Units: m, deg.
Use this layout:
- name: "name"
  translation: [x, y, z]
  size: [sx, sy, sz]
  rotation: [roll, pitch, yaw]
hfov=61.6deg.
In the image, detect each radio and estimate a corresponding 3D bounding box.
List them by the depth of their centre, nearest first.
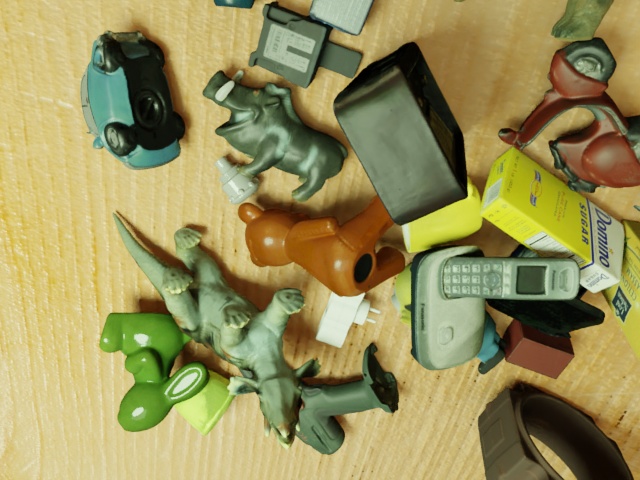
- name: "radio"
  translation: [0.089, -0.119, 0.544]
  size: [0.073, 0.230, 0.131]
  rotation: [-25, 107, 22]

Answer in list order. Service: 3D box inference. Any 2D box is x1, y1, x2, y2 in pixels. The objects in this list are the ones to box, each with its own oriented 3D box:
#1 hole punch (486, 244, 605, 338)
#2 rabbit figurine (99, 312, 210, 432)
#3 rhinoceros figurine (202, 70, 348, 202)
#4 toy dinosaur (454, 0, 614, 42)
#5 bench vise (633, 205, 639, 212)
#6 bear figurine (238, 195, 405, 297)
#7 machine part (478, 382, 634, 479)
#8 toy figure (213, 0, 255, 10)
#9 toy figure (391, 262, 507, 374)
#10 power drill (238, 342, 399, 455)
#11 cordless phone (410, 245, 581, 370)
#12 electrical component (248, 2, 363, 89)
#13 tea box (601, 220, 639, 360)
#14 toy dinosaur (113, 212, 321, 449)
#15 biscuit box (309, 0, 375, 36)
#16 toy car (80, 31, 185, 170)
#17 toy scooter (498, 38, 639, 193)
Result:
- name: "hole punch"
  translation: [0.293, 0.059, 0.694]
  size: [0.142, 0.092, 0.115]
  rotation: [23, 154, -7]
- name: "rabbit figurine"
  translation: [-0.249, 0.203, 0.820]
  size: [0.159, 0.170, 0.121]
  rotation: [3, 163, -7]
- name: "rhinoceros figurine"
  translation: [-0.058, -0.129, 0.653]
  size: [0.190, 0.073, 0.112]
  rotation: [32, 121, -8]
- name: "toy dinosaur"
  translation: [0.348, -0.300, 0.467]
  size: [0.472, 0.105, 0.198]
  rotation: [-11, 113, 11]
- name: "bench vise"
  translation: [0.457, -0.085, 0.543]
  size: [0.240, 0.129, 0.223]
  rotation: [-41, 125, 8]
- name: "bear figurine"
  translation: [-0.004, -0.001, 0.697]
  size: [0.196, 0.132, 0.120]
  rotation: [21, 134, 41]
- name: "machine part"
  translation: [0.332, 0.311, 0.750]
  size: [0.201, 0.201, 0.087]
  rotation: [29, 118, -5]
- name: "toy figure"
  translation: [-0.092, -0.325, 0.561]
  size: [0.064, 0.058, 0.154]
  rotation: [5, 115, 2]
- name: "toy figure"
  translation: [0.178, 0.100, 0.733]
  size: [0.180, 0.082, 0.089]
  rotation: [38, 100, -2]
- name: "power drill"
  translation: [0.004, 0.234, 0.841]
  size: [0.207, 0.086, 0.231]
  rotation: [-27, 110, 18]
- name: "cordless phone"
  translation: [0.199, 0.078, 0.625]
  size: [0.184, 0.089, 0.146]
  rotation: [1, 100, 15]
- name: "electrical component"
  translation: [-0.014, -0.214, 0.614]
  size: [0.119, 0.048, 0.074]
  rotation: [25, 121, -2]
- name: "tea box"
  translation: [0.390, 0.059, 0.618]
  size: [0.068, 0.170, 0.098]
  rotation: [10, 118, 3]
- name: "toy dinosaur"
  translation: [-0.143, 0.113, 0.765]
  size: [0.405, 0.131, 0.192]
  rotation: [35, 137, 27]
- name: "biscuit box"
  translation: [0.052, -0.313, 0.538]
  size: [0.063, 0.059, 0.202]
  rotation: [23, 120, -4]
- name: "toy car"
  translation: [-0.242, -0.165, 0.655]
  size: [0.103, 0.109, 0.161]
  rotation: [0, 111, 30]
- name: "toy scooter"
  translation: [0.283, -0.117, 0.596]
  size: [0.135, 0.075, 0.183]
  rotation: [-32, 109, 29]
